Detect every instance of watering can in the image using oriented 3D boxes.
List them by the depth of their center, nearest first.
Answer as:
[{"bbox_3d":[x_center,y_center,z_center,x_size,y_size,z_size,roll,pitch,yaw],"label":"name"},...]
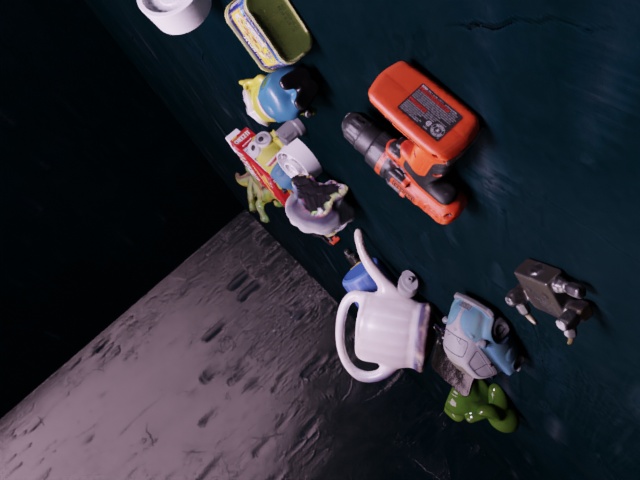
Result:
[{"bbox_3d":[0.149,0.158,1.152,0.224,0.346,0.104,8,-174,15],"label":"watering can"}]

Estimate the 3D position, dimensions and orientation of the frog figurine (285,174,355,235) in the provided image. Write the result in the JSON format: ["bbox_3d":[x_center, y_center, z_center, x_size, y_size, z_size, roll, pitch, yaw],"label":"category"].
[{"bbox_3d":[0.003,-0.053,1.061,0.156,0.137,0.125,73,-168,-63],"label":"frog figurine"}]

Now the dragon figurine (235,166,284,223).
[{"bbox_3d":[-0.220,-0.215,1.764,0.416,0.123,0.237,40,151,39],"label":"dragon figurine"}]
